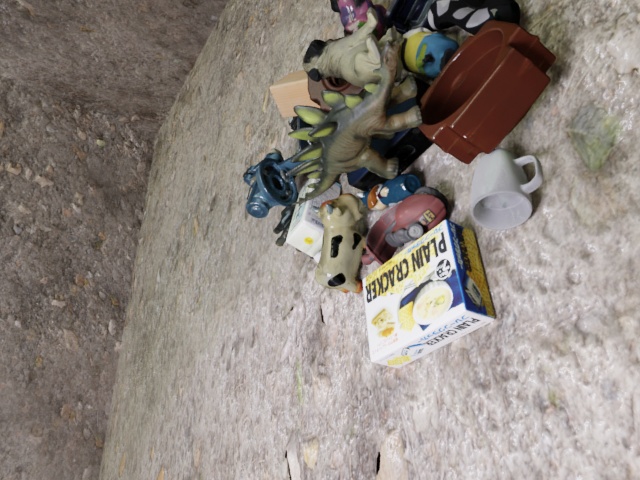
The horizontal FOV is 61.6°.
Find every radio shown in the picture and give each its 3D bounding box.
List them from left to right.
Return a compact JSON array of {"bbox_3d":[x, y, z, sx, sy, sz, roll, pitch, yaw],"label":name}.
[{"bbox_3d":[0.141,-0.200,1.068,0.229,0.073,0.131,-45,39,42],"label":"radio"}]

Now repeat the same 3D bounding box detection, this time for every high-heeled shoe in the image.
[{"bbox_3d":[0.274,-0.384,0.979,0.249,0.086,0.145,171,84,-77],"label":"high-heeled shoe"}]

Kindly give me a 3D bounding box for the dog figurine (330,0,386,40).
[{"bbox_3d":[0.088,-0.490,1.234,0.109,0.191,0.219,-17,43,27],"label":"dog figurine"}]

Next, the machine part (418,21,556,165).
[{"bbox_3d":[0.248,-0.228,0.834,0.201,0.087,0.201,-54,17,19],"label":"machine part"}]

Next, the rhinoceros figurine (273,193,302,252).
[{"bbox_3d":[-0.066,-0.054,1.319,0.190,0.073,0.112,-100,28,-57],"label":"rhinoceros figurine"}]

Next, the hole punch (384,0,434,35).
[{"bbox_3d":[0.200,-0.495,1.146,0.116,0.092,0.142,-62,-3,-75],"label":"hole punch"}]

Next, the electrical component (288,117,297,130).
[{"bbox_3d":[-0.037,-0.379,1.503,0.134,0.058,0.115,-50,37,34],"label":"electrical component"}]

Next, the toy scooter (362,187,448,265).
[{"bbox_3d":[0.135,-0.015,0.928,0.135,0.075,0.184,-49,11,-30],"label":"toy scooter"}]

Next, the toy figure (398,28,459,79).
[{"bbox_3d":[0.209,-0.353,1.031,0.089,0.082,0.180,-58,33,19],"label":"toy figure"}]

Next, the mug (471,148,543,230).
[{"bbox_3d":[0.266,-0.086,0.771,0.109,0.081,0.107,-44,28,46],"label":"mug"}]

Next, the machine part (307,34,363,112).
[{"bbox_3d":[0.051,-0.355,1.161,0.180,0.056,0.179,-3,84,33],"label":"machine part"}]

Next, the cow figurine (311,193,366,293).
[{"bbox_3d":[0.037,0.002,1.070,0.086,0.127,0.195,2,78,58],"label":"cow figurine"}]

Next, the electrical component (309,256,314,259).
[{"bbox_3d":[-0.003,-0.004,1.251,0.063,0.021,0.094,-21,55,55],"label":"electrical component"}]

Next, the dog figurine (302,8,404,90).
[{"bbox_3d":[0.054,-0.336,1.063,0.191,0.121,0.172,-20,53,32],"label":"dog figurine"}]

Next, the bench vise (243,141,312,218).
[{"bbox_3d":[-0.081,-0.158,1.245,0.241,0.128,0.224,-27,23,34],"label":"bench vise"}]

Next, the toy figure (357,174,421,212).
[{"bbox_3d":[0.127,-0.087,1.028,0.154,0.064,0.058,-19,52,59],"label":"toy figure"}]

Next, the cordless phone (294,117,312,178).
[{"bbox_3d":[-0.057,-0.225,1.423,0.184,0.088,0.147,-47,37,44],"label":"cordless phone"}]

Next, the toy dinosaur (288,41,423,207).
[{"bbox_3d":[0.044,-0.170,0.948,0.471,0.199,0.105,111,157,-62],"label":"toy dinosaur"}]
